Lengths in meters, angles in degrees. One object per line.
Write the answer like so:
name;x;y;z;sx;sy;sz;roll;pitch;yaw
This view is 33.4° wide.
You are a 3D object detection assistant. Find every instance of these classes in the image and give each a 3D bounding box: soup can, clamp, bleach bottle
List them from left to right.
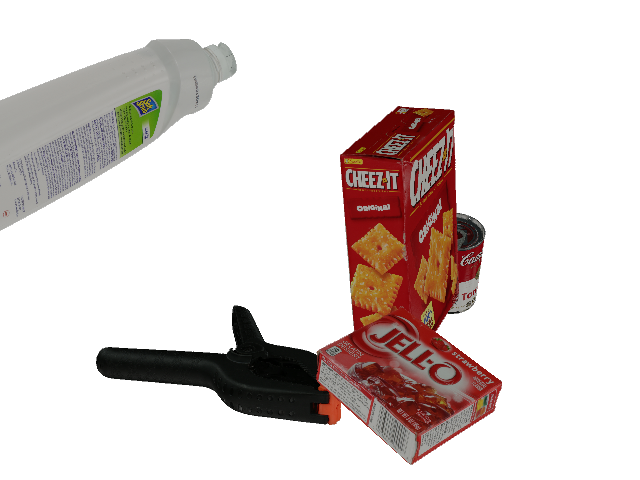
bleach bottle;-0.178;-0.092;0.844;0.250;0.068;0.103;-29;-26;-24
clamp;-0.058;0.102;0.886;0.210;0.036;0.164;13;21;35
soup can;0.155;0.028;1.260;0.068;0.102;0.068;0;38;-1

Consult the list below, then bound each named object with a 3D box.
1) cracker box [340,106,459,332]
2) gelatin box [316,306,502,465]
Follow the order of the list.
cracker box;0.086;-0.009;1.065;0.072;0.214;0.164;6;25;22
gelatin box;0.052;0.085;0.649;0.073;0.030;0.089;-24;46;-34
